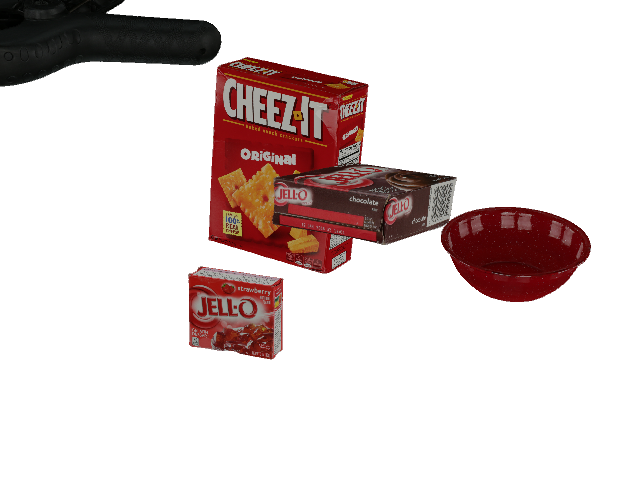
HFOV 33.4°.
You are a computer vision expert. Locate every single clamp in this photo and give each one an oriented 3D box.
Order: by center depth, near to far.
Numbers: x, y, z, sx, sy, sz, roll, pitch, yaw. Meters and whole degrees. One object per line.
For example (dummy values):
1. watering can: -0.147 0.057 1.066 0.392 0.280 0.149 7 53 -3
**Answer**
1. clamp: -0.155 -0.123 0.603 0.171 0.039 0.120 -10 31 -27

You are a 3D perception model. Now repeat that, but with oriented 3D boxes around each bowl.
1. bowl: 0.212 0.021 1.173 0.162 0.055 0.162 -1 28 0

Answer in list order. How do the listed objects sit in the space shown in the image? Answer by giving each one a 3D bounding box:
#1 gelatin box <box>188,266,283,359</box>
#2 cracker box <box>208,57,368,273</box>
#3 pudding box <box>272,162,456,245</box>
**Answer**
1. gelatin box: -0.080 0.068 1.003 0.089 0.073 0.030 8 18 18
2. cracker box: -0.041 -0.085 1.213 0.164 0.214 0.072 17 26 26
3. pudding box: 0.032 -0.028 0.755 0.090 0.039 0.113 12 13 29
